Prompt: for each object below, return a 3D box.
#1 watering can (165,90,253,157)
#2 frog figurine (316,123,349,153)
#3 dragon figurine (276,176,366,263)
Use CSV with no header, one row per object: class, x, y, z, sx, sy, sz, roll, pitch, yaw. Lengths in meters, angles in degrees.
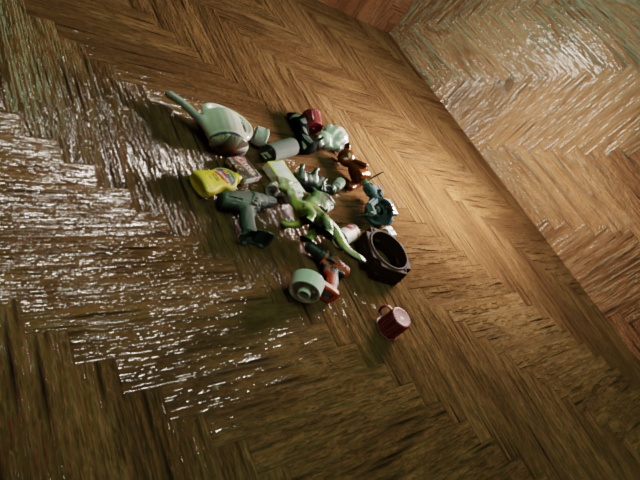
watering can,-0.380,-0.412,1.837,0.347,0.229,0.102,9,-43,-41
frog figurine,0.048,-0.459,2.300,0.121,0.139,0.159,-23,-17,31
dragon figurine,0.006,-0.092,1.830,0.408,0.249,0.120,32,-46,-12
